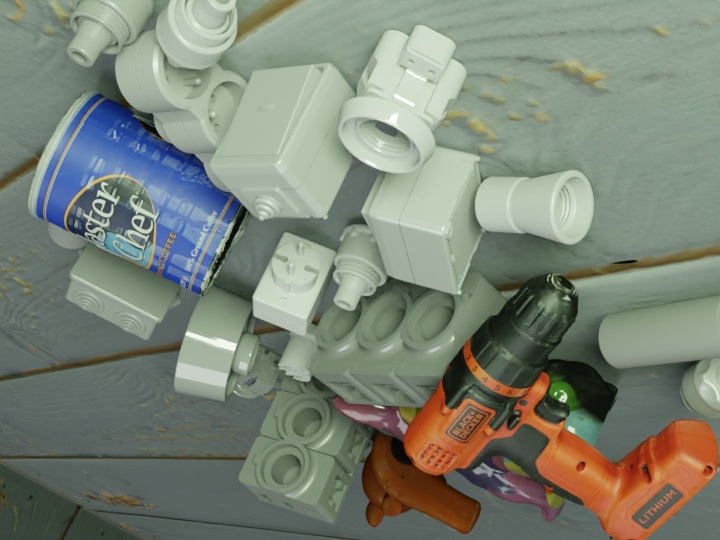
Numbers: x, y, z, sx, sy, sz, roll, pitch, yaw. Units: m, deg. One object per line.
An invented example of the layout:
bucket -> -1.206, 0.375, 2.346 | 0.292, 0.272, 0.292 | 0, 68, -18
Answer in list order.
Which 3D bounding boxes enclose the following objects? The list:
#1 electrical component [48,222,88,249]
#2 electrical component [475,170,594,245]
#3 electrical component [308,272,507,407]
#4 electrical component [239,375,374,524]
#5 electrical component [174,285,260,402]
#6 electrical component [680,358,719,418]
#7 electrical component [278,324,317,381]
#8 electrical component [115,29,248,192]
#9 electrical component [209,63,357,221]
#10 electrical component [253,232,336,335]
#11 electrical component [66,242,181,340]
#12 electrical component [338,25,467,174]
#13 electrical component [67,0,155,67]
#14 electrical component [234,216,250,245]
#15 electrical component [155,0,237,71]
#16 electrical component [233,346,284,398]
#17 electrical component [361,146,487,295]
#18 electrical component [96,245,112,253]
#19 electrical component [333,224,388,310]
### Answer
electrical component -> -0.254, -0.052, 0.959 | 0.043, 0.043, 0.081 | 29, 156, -8
electrical component -> 0.104, -0.039, 0.658 | 0.065, 0.044, 0.044 | 6, 150, 45
electrical component -> 0.038, 0.054, 0.847 | 0.150, 0.089, 0.062 | -5, 143, 47
electrical component -> -0.044, 0.158, 1.056 | 0.089, 0.150, 0.061 | 11, 153, 28
electrical component -> -0.130, 0.073, 1.025 | 0.060, 0.108, 0.108 | 17, 155, 2
electrical component -> 0.250, 0.085, 0.768 | 0.043, 0.043, 0.062 | 25, 157, 1
electrical component -> -0.054, 0.079, 1.032 | 0.040, 0.046, 0.040 | 20, 155, 10
electrical component -> -0.111, -0.103, 0.713 | 0.074, 0.052, 0.138 | 3, 149, 40
electrical component -> -0.046, -0.075, 0.656 | 0.062, 0.096, 0.061 | 3, 148, 39
electrical component -> -0.052, 0.003, 0.856 | 0.047, 0.065, 0.076 | 21, 155, 5
electrical component -> -0.204, 0.003, 0.959 | 0.100, 0.099, 0.048 | 28, 143, -7
electrical component -> 0.022, -0.092, 0.607 | 0.058, 0.057, 0.078 | 27, 156, -4
electrical component -> -0.153, -0.150, 0.646 | 0.043, 0.062, 0.043 | 21, 155, 10
electrical component -> -0.121, -0.045, 0.860 | 0.061, 0.035, 0.035 | 34, 154, -15
electrical component -> -0.091, -0.145, 0.623 | 0.043, 0.043, 0.062 | 33, 153, -17
electrical component -> -0.115, 0.110, 1.154 | 0.066, 0.048, 0.055 | 30, 148, -11
electrical component -> 0.044, -0.031, 0.703 | 0.061, 0.061, 0.096 | 15, 154, 20
electrical component -> -0.179, -0.040, 0.902 | 0.095, 0.053, 0.059 | 23, 156, 4
electrical component -> 0.000, 0.000, 0.805 | 0.048, 0.062, 0.048 | 20, 155, 10
